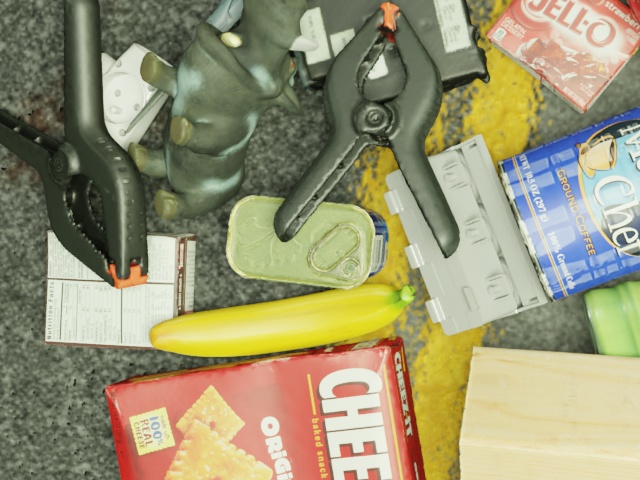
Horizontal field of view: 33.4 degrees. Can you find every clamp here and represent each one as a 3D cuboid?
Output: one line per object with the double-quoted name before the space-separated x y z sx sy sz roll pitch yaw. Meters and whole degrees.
"clamp" -0.185 -0.056 0.784 0.165 0.036 0.210 -28 80 39
"clamp" 0.047 -0.068 0.697 0.120 0.039 0.171 15 84 6

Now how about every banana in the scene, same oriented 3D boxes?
"banana" -0.022 0.056 0.772 0.198 0.069 0.037 -12 64 14

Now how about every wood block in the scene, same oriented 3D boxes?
"wood block" 0.194 0.133 0.658 0.206 0.090 0.091 3 127 13

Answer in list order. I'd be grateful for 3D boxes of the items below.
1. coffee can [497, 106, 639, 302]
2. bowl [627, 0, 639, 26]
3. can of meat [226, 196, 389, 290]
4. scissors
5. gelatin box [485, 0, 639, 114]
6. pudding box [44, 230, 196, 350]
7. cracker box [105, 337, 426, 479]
"coffee can" 0.200 -0.030 0.699 0.140 0.102 0.103 -21 86 13
"bowl" 0.276 -0.160 0.690 0.162 0.055 0.162 -3 69 9
"can of meat" -0.005 0.001 0.758 0.102 0.084 0.057 6 92 13
"scissors" -0.076 -0.166 0.781 0.202 0.096 0.016 -40 125 15
"gelatin box" 0.172 -0.144 0.742 0.089 0.030 0.073 40 99 9
"pudding box" -0.154 0.038 0.817 0.114 0.039 0.090 2 91 15
"cracker box" -0.035 0.167 0.774 0.214 0.072 0.164 -10 89 12
